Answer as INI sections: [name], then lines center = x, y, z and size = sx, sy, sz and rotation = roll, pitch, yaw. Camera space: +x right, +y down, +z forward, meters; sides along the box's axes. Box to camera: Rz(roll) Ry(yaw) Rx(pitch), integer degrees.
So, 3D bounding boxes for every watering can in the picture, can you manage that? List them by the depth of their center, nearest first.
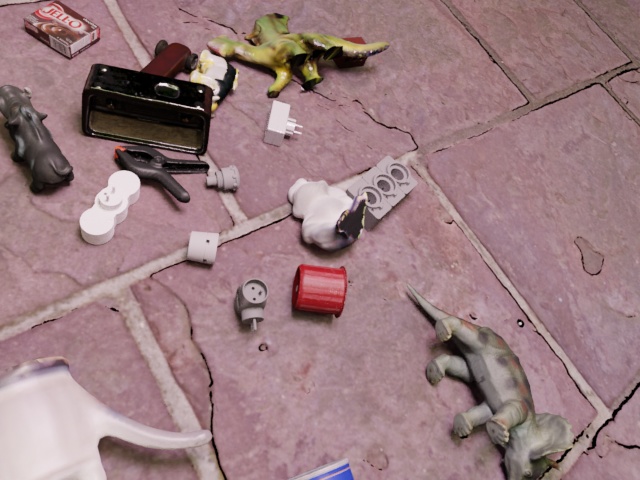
[watering can]
center = -0.338, 0.256, 0.675
size = 0.350, 0.102, 0.227
rotation = -19, 69, -27

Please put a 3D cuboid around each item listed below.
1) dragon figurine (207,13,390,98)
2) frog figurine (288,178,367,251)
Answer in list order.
[dragon figurine]
center = -0.061, -0.468, 1.204
size = 0.414, 0.119, 0.246
rotation = -22, 62, -25
[frog figurine]
center = 0.003, -0.051, 1.005
size = 0.160, 0.120, 0.140
rotation = 15, 60, 31
